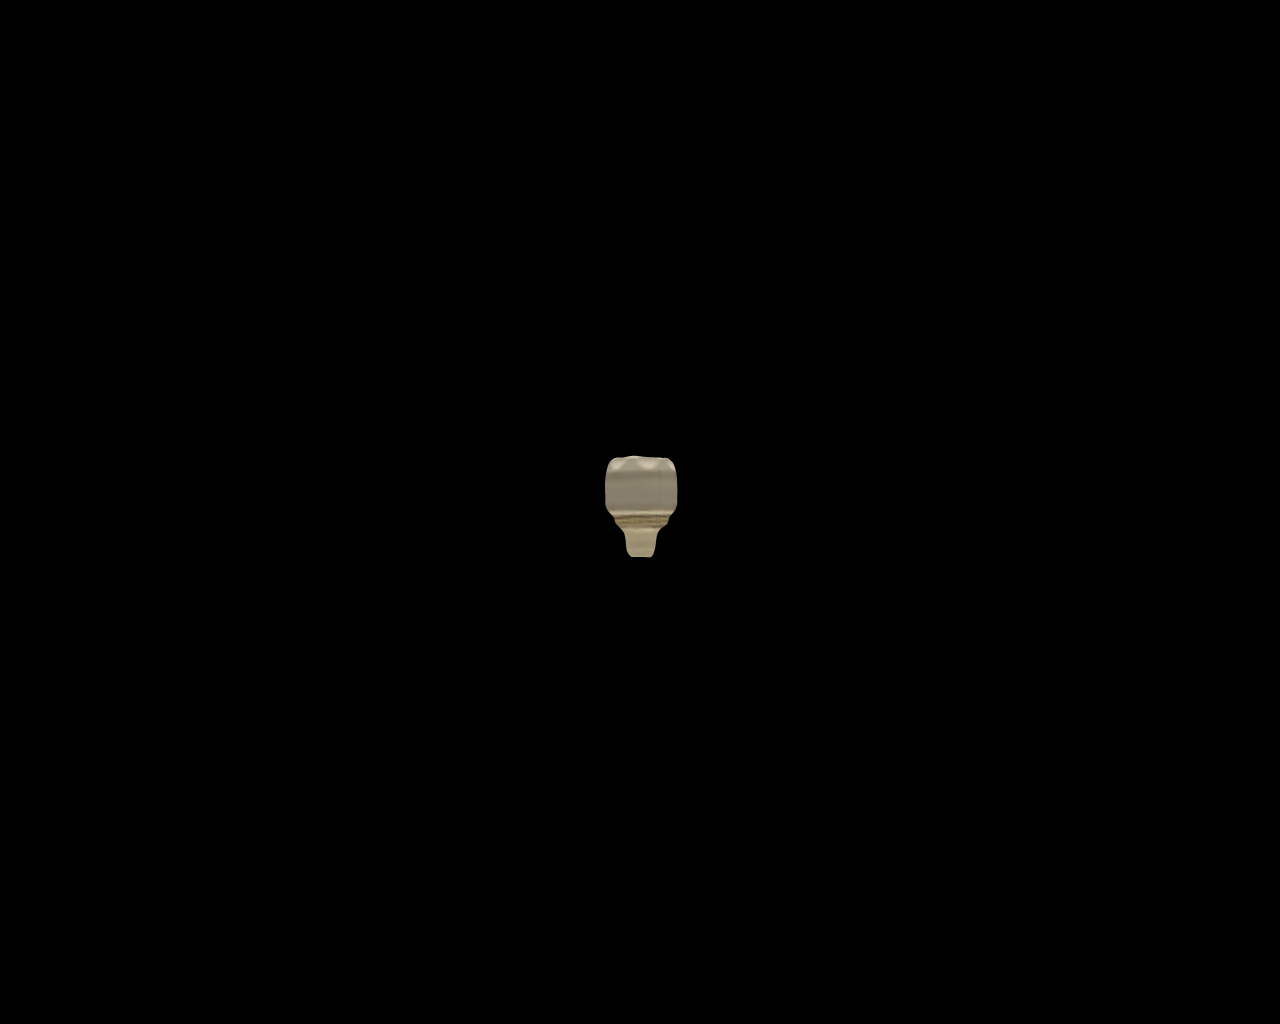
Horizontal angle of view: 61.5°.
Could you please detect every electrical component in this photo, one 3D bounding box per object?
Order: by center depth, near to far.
[{"bbox_3d":[0.001,-0.003,0.650,0.043,0.062,0.043,0,-2,0],"label":"electrical component"}]
